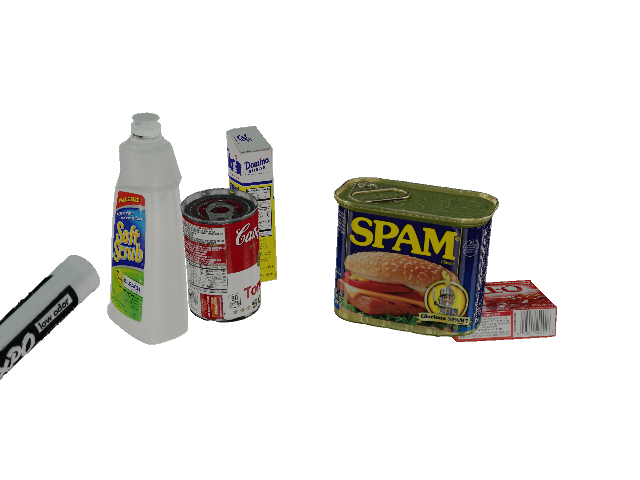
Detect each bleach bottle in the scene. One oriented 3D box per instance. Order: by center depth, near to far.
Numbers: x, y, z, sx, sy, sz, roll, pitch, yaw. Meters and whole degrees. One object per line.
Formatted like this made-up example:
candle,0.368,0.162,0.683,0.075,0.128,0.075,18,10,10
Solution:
bleach bottle,-0.189,-0.017,1.155,0.067,0.251,0.103,-19,33,-36

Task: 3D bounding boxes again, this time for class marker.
marker,-0.136,0.049,0.440,0.020,0.020,0.121,0,36,39

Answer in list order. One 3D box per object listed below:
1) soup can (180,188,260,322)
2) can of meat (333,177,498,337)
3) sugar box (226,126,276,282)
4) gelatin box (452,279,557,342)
soup can,-0.088,0.014,0.949,0.068,0.102,0.068,0,27,0
can of meat,0.059,0.011,0.690,0.102,0.084,0.057,9,22,17
sugar box,-0.086,-0.044,1.326,0.048,0.176,0.093,-10,25,-13
gelatin box,0.146,0.058,0.904,0.089,0.030,0.073,-2,16,-6
